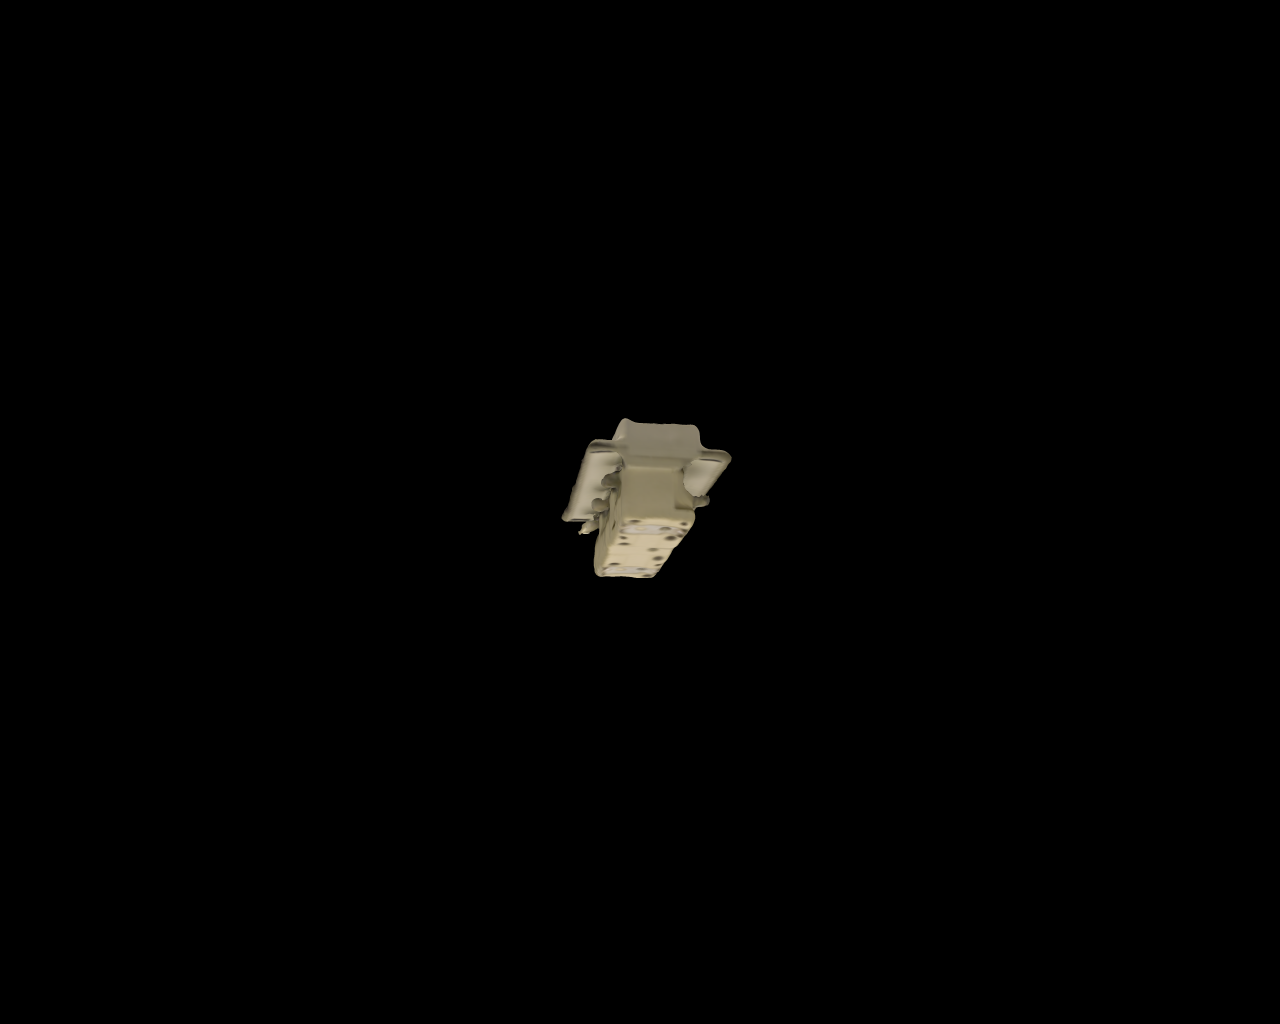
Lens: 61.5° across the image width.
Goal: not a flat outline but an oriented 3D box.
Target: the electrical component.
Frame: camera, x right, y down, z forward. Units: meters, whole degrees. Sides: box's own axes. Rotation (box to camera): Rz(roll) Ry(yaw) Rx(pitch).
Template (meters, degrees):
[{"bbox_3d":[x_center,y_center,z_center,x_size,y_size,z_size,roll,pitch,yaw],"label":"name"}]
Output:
[{"bbox_3d":[0.001,-0.003,0.650,0.079,0.063,0.121,4,-20,-11],"label":"electrical component"}]
